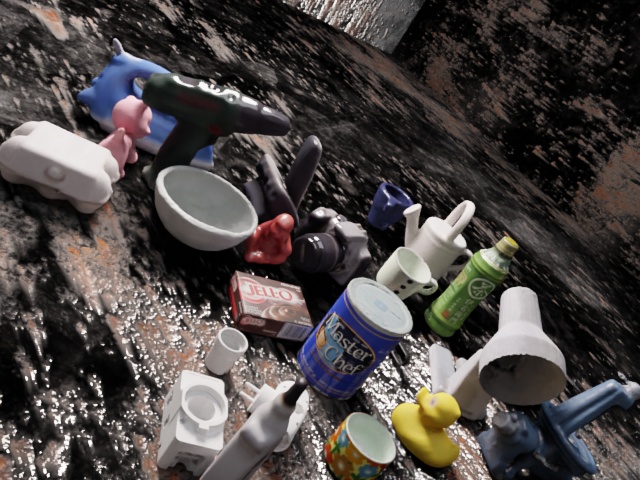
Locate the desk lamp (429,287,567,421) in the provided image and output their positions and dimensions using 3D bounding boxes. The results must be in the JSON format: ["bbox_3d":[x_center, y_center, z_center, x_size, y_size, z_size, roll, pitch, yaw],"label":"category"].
[{"bbox_3d":[0.272,0.185,0.895,0.118,0.213,0.203,30,27,-11],"label":"desk lamp"}]

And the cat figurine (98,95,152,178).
[{"bbox_3d":[-0.311,-0.179,0.920,0.067,0.117,0.127,27,27,-15],"label":"cat figurine"}]

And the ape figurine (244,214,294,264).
[{"bbox_3d":[-0.076,-0.005,0.938,0.078,0.092,0.076,35,26,-1],"label":"ape figurine"}]

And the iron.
[{"bbox_3d":[-0.283,-0.239,1.026,0.259,0.141,0.118,26,28,-18],"label":"iron"}]

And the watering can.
[{"bbox_3d":[0.252,-0.007,1.209,0.173,0.194,0.100,23,29,-22],"label":"watering can"}]

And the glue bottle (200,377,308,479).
[{"bbox_3d":[-0.059,0.189,0.546,0.037,0.173,0.078,41,27,12],"label":"glue bottle"}]

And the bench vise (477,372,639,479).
[{"bbox_3d":[0.355,0.278,0.831,0.208,0.219,0.121,10,36,-41],"label":"bench vise"}]

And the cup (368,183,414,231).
[{"bbox_3d":[0.149,-0.064,1.294,0.091,0.095,0.118,37,26,3],"label":"cup"}]

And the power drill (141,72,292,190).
[{"bbox_3d":[-0.190,-0.162,0.931,0.230,0.208,0.075,24,28,-21],"label":"power drill"}]

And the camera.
[{"bbox_3d":[0.009,0.004,1.013,0.137,0.100,0.143,-2,44,-50],"label":"camera"}]

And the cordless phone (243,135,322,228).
[{"bbox_3d":[-0.055,-0.127,1.058,0.094,0.185,0.147,14,33,-36],"label":"cordless phone"}]

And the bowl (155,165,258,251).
[{"bbox_3d":[-0.184,-0.037,0.882,0.168,0.074,0.167,28,27,-15],"label":"bowl"}]

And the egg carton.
[{"bbox_3d":[-0.358,-0.101,0.792,0.151,0.069,0.107,25,28,-21],"label":"egg carton"}]

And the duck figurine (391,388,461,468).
[{"bbox_3d":[0.161,0.254,0.794,0.104,0.086,0.078,47,29,23],"label":"duck figurine"}]
